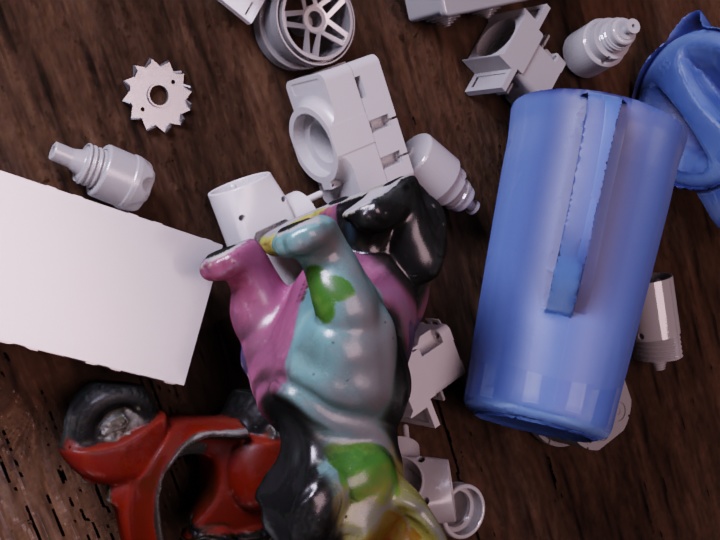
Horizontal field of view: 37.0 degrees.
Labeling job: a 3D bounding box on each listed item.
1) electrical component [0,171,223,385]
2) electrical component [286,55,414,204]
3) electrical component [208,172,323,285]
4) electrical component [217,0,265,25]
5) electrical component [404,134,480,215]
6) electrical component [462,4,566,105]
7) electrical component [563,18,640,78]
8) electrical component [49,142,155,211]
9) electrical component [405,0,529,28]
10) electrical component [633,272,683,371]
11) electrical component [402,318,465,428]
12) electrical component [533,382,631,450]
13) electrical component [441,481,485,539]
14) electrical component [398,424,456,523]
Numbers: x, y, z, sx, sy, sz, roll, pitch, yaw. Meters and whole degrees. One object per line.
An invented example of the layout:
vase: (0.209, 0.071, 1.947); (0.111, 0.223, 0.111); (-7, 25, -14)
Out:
electrical component: (-0.170, 0.005, 0.629); (0.150, 0.062, 0.089); (19, 81, -33)
electrical component: (-0.010, -0.094, 0.739); (0.056, 0.050, 0.089); (-26, 105, -31)
electrical component: (-0.053, -0.028, 0.717); (0.079, 0.043, 0.077); (-27, 106, -31)
electrical component: (-0.063, -0.205, 0.693); (0.042, 0.064, 0.081); (34, 74, -29)
electrical component: (0.059, -0.067, 0.791); (0.078, 0.040, 0.040); (36, 72, -29)
electrical component: (0.122, -0.161, 0.829); (0.064, 0.042, 0.081); (39, 72, -30)
electrical component: (0.196, -0.182, 0.860); (0.040, 0.078, 0.040); (3, 81, -21)
electrical component: (-0.158, -0.060, 0.652); (0.061, 0.035, 0.035); (23, 79, -30)
electrical component: (0.073, -0.232, 0.790); (0.100, 0.048, 0.099); (-19, 102, -32)
electrical component: (0.251, 0.046, 0.922); (0.043, 0.043, 0.081); (-16, 100, -32)
electrical component: (0.039, 0.070, 0.783); (0.064, 0.042, 0.081); (-32, 109, -32)
electrical component: (0.175, 0.105, 0.868); (0.080, 0.051, 0.080); (-1, 92, -34)
electrical component: (0.063, 0.175, 0.799); (0.040, 0.046, 0.040); (-1, 92, -34)
electrical component: (0.026, 0.145, 0.765); (0.044, 0.077, 0.079); (76, 8, -50)
